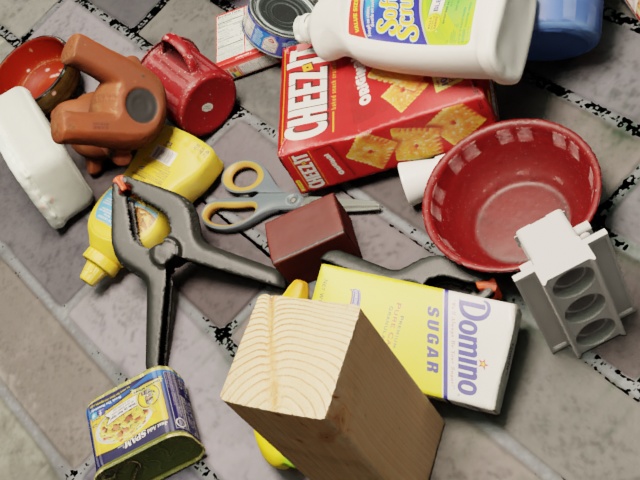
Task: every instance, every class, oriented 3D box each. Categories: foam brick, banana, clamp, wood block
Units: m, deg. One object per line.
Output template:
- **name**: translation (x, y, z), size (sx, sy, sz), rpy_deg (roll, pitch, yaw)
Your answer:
- **foam brick**: translation (-0.007, 0.001, 1.039), size (0.078, 0.053, 0.051), rpy_deg (-24, 52, 10)
- **banana**: translation (-0.033, 0.130, 0.972), size (0.070, 0.037, 0.198), rpy_deg (-30, 45, 32)
- **clamp**: translation (0.076, 0.048, 0.973), size (0.171, 0.039, 0.120), rpy_deg (-17, 70, 11)
- **clamp**: translation (-0.139, 0.014, 1.075), size (0.164, 0.036, 0.210), rpy_deg (-29, 72, 3)
- **wood block**: translation (0.017, 0.135, 0.840), size (0.090, 0.206, 0.090), rpy_deg (5, 61, 30)

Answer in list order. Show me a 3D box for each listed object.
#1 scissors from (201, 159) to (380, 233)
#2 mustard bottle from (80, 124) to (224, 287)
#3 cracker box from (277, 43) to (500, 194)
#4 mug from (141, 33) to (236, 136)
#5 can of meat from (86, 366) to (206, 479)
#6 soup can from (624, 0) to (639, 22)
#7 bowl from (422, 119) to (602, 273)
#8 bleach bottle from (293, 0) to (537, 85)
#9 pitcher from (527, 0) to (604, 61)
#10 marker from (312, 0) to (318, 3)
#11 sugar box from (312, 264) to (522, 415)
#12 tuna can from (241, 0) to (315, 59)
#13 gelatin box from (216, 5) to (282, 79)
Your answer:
- **scissors**: translation (-0.031, -0.054, 1.109), size (0.202, 0.016, 0.096), rpy_deg (-11, 56, 20)
- **mustard bottle**: translation (-0.193, -0.031, 1.149), size (0.096, 0.058, 0.191), rpy_deg (27, 74, 31)
- **cracker box**: translation (0.066, -0.152, 1.080), size (0.214, 0.072, 0.164), rpy_deg (-14, 49, 18)
- **mug**: translation (-0.148, -0.177, 1.188), size (0.093, 0.117, 0.082), rpy_deg (-34, 53, -24)
- **can of meat**: translation (-0.167, 0.178, 1.003), size (0.102, 0.057, 0.084), rpy_deg (-28, 50, 7)
- **soup can**: translation (0.322, -0.246, 1.022), size (0.068, 0.068, 0.102), rpy_deg (-27, 51, 9)
- **bowl**: translation (0.177, -0.029, 0.963), size (0.162, 0.055, 0.162), rpy_deg (-13, 55, 18)
- **bleach bottle**: translation (0.076, -0.199, 1.016), size (0.251, 0.068, 0.102), rpy_deg (6, 76, 39)
- **pitcher**: translation (0.212, -0.303, 1.045), size (0.145, 0.149, 0.243), rpy_deg (3, 82, 2)
- **marker**: translation (0.028, -0.291, 1.229), size (0.121, 0.020, 0.020), rpy_deg (-22, 53, 13)
- **sugar box**: translation (0.076, 0.084, 0.916), size (0.176, 0.048, 0.093), rpy_deg (10, 79, 20)
- **tuna can**: translation (-0.043, -0.245, 1.197), size (0.086, 0.034, 0.086), rpy_deg (10, 52, -13)
- **gelatin box**: translation (-0.083, -0.234, 1.242), size (0.073, 0.030, 0.089), rpy_deg (-17, 52, 17)
